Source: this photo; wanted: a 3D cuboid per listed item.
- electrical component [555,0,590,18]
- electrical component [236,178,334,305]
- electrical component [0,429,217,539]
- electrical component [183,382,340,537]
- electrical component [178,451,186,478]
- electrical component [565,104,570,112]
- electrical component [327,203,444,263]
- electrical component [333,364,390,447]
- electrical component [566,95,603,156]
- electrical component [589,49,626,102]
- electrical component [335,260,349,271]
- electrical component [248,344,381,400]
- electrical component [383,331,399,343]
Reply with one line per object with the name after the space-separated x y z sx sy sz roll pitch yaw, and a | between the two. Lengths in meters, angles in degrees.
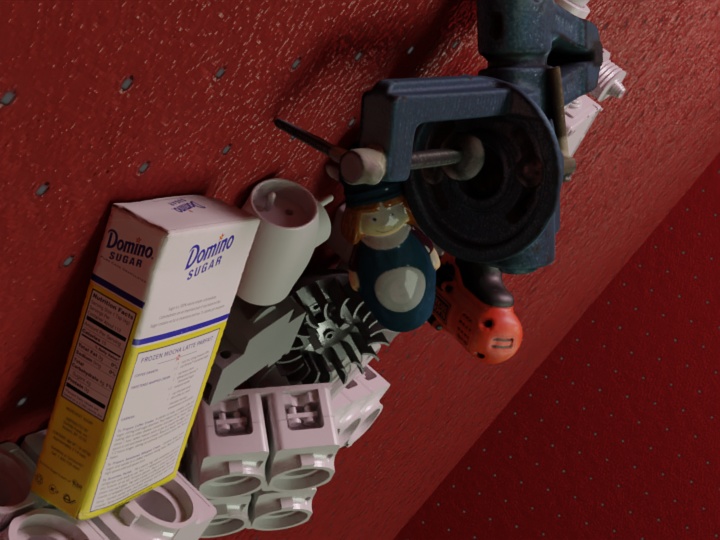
0.162 -0.215 0.827 0.045 0.045 0.055 -22 149 -58 | electrical component
-0.046 -0.026 0.704 0.079 0.044 0.077 -36 159 -39 | electrical component
-0.179 0.150 0.638 0.060 0.105 0.186 -55 163 18 | electrical component
-0.088 0.163 0.882 0.105 0.060 0.186 -3 150 -16 | electrical component
-0.156 0.163 0.862 0.035 0.035 0.061 -26 150 -55 | electrical component
0.133 -0.134 0.906 0.062 0.061 0.096 -34 158 -45 | electrical component
0.032 -0.031 0.843 0.083 0.076 0.047 -38 161 -35 | electrical component
-0.037 0.147 1.094 0.089 0.062 0.150 -55 163 18 | electrical component
0.179 -0.137 1.023 0.062 0.061 0.096 -36 160 -40 | electrical component
0.198 -0.178 0.943 0.043 0.081 0.043 -45 163 -17 | electrical component
0.000 0.000 0.889 0.062 0.043 0.043 -48 164 -3 | electrical component
-0.040 0.078 0.935 0.113 0.057 0.078 -45 164 -16 | electrical component
0.027 0.052 1.090 0.040 0.040 0.046 -43 169 -23 | electrical component
